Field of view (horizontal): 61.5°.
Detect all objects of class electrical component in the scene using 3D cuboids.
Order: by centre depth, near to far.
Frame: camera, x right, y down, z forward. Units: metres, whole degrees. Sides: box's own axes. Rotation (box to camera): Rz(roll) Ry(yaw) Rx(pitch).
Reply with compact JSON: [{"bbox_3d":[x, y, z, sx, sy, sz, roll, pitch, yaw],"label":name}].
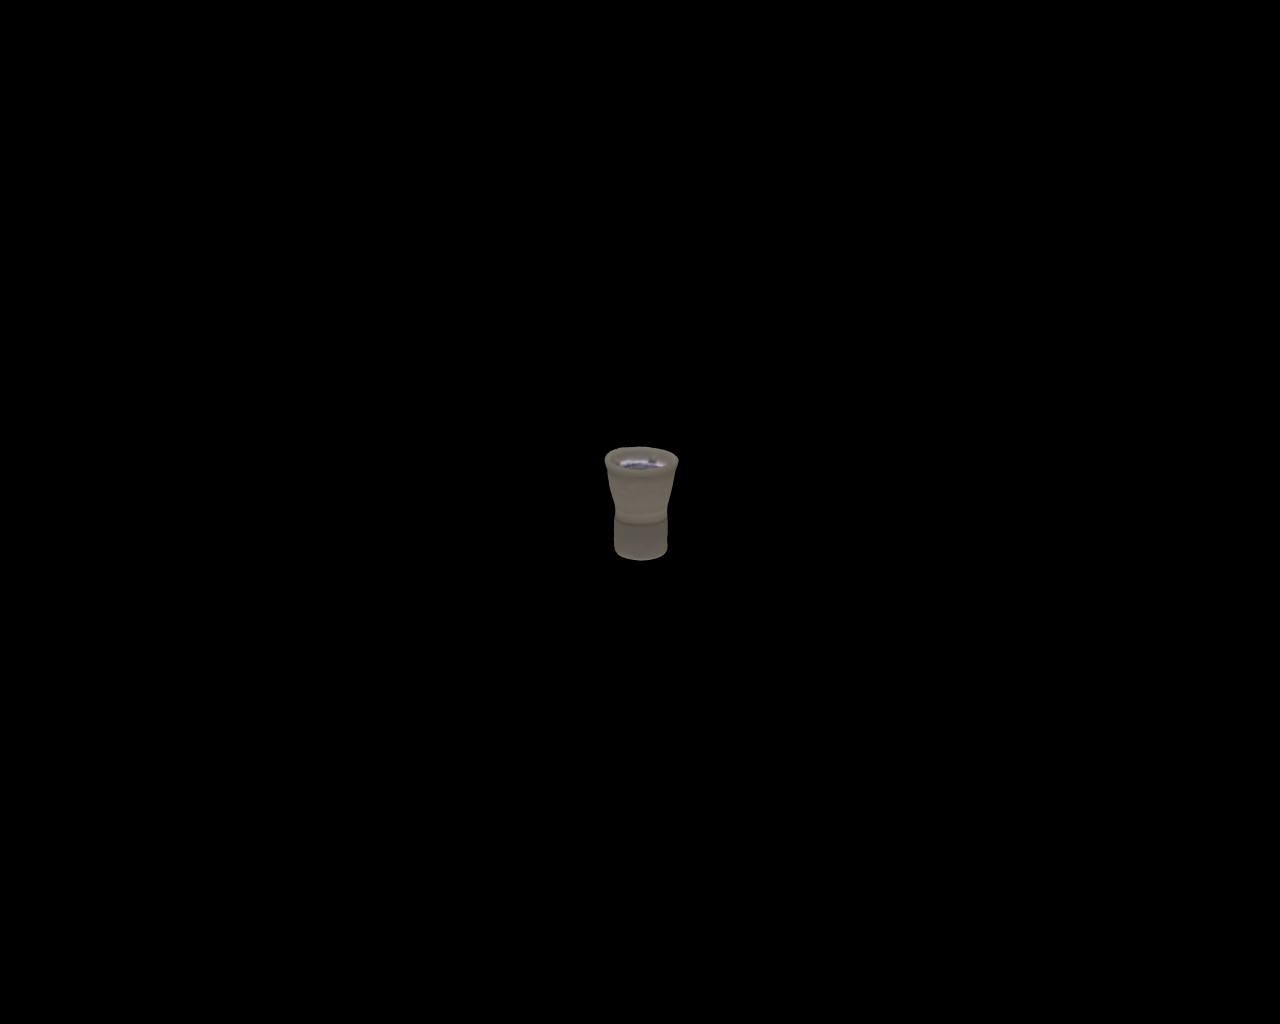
[{"bbox_3d":[0.001,-0.003,0.650,0.044,0.065,0.044,0,20,0],"label":"electrical component"}]
